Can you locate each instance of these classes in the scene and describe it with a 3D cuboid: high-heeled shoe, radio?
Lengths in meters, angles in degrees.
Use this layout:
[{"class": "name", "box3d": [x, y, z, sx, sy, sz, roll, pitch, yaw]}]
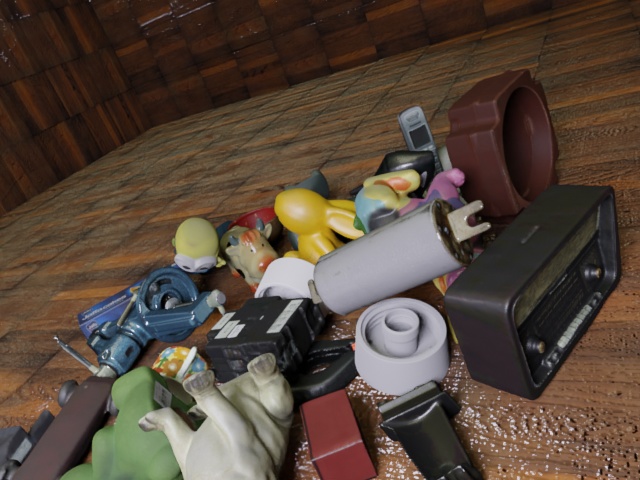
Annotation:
[{"class": "high-heeled shoe", "box3d": [0.150, -0.086, 0.838, 0.145, 0.086, 0.248, -22, -14, 31]}, {"class": "radio", "box3d": [0.233, 0.047, 0.562, 0.229, 0.131, 0.073, -36, 28, -30]}]

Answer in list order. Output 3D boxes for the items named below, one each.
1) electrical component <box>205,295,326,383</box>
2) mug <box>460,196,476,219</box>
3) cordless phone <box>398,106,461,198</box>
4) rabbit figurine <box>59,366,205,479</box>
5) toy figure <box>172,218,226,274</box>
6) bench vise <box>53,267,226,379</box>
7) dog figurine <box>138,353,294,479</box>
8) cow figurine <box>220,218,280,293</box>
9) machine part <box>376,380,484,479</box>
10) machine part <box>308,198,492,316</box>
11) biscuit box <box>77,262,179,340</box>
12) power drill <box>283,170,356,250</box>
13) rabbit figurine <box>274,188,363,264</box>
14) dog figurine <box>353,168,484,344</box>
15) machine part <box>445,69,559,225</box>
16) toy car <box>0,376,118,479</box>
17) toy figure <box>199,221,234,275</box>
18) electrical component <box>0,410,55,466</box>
[{"class": "electrical component", "box3d": [-0.075, 0.120, 0.670, 0.134, 0.058, 0.115, -9, 20, 30]}, {"class": "mug", "box3d": [0.177, -0.011, 0.807, 0.107, 0.080, 0.110, -37, 36, -11]}, {"class": "cordless phone", "box3d": [0.212, -0.160, 0.944, 0.147, 0.184, 0.089, -27, 20, -12]}, {"class": "rabbit figurine", "box3d": [-0.204, 0.252, 0.567, 0.170, 0.121, 0.159, -41, 32, 2]}, {"class": "toy figure", "box3d": [-0.213, 0.013, 0.921, 0.082, 0.089, 0.180, -19, 0, -11]}, {"class": "bench vise", "box3d": [-0.245, 0.122, 0.821, 0.241, 0.128, 0.224, -14, 23, 35]}, {"class": "dog figurine", "box3d": [-0.057, 0.219, 0.497, 0.172, 0.191, 0.121, -6, -32, -47]}, {"class": "cow figurine", "box3d": [-0.117, 0.021, 0.914, 0.085, 0.127, 0.195, -32, 24, -15]}, {"class": "machine part", "box3d": [0.104, 0.184, 0.503, 0.084, 0.039, 0.139, -17, 23, -2]}, {"class": "machine part", "box3d": [0.077, 0.023, 0.594, 0.243, 0.079, 0.079, -28, 17, 35]}, {"class": "biscuit box", "box3d": [-0.330, 0.116, 0.973, 0.203, 0.059, 0.063, -30, 25, -18]}, {"class": "power drill", "box3d": [0.029, -0.063, 1.023, 0.232, 0.085, 0.208, -31, 39, -12]}, {"class": "rabbit figurine", "box3d": [-0.002, -0.002, 0.813, 0.162, 0.173, 0.122, -20, 20, 15]}, {"class": "dog figurine", "box3d": [0.137, 0.017, 0.669, 0.192, 0.108, 0.219, -3, 48, 7]}, {"class": "machine part", "box3d": [0.281, -0.140, 0.822, 0.087, 0.201, 0.201, 0, 33, 44]}, {"class": "toy car", "box3d": [-0.319, 0.252, 0.684, 0.089, 0.053, 0.202, 4, 27, 3]}, {"class": "toy figure", "box3d": [-0.206, 0.021, 1.072, 0.064, 0.057, 0.154, -13, 30, 34]}, {"class": "electrical component", "box3d": [-0.386, 0.272, 0.681, 0.048, 0.074, 0.119, -14, 31, 12]}]
